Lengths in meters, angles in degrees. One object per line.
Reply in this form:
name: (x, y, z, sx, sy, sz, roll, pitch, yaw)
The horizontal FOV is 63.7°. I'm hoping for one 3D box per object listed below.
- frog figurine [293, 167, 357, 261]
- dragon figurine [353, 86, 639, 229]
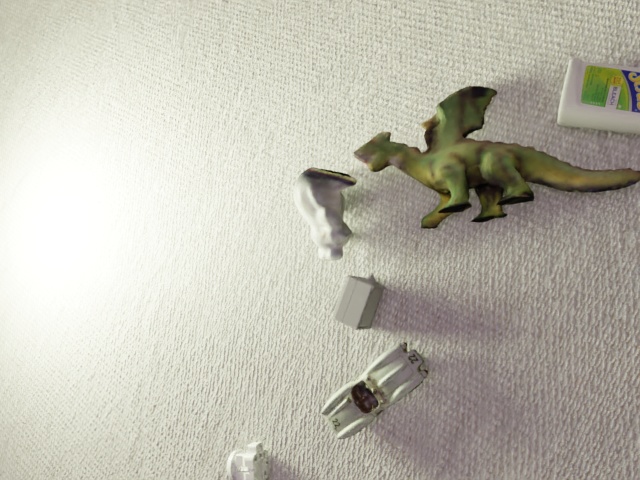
frog figurine: (0.003, -0.047, 0.926, 0.139, 0.122, 0.158, 29, 107, 61)
dragon figurine: (0.257, -0.151, 0.829, 0.409, 0.120, 0.247, -10, 68, 15)
